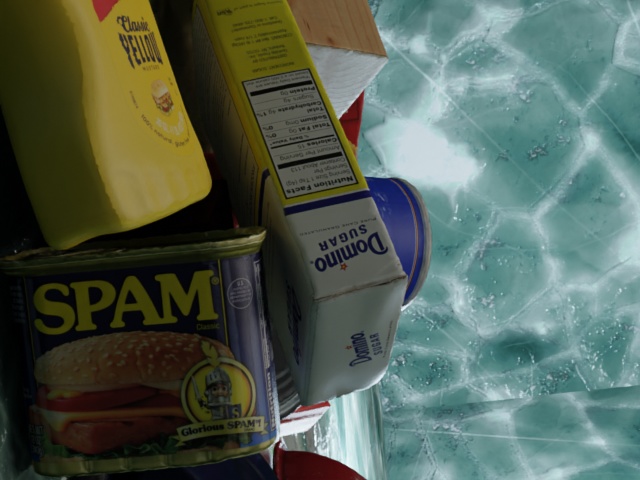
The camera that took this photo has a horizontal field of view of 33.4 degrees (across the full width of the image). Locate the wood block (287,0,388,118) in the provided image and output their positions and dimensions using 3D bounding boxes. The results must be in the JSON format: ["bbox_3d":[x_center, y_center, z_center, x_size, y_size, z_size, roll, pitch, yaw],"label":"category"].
[{"bbox_3d":[-0.036,-0.191,0.777,0.091,0.090,0.206,-47,-128,45],"label":"wood block"}]

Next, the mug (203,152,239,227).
[{"bbox_3d":[-0.057,-0.001,0.576,0.117,0.093,0.081,-46,143,-22],"label":"mug"}]

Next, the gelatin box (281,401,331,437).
[{"bbox_3d":[-0.043,0.087,0.692,0.089,0.030,0.073,49,16,20],"label":"gelatin box"}]

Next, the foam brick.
[{"bbox_3d":[-0.077,0.010,0.476,0.051,0.078,0.053,-89,171,-66],"label":"foam brick"}]

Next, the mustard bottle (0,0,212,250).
[{"bbox_3d":[-0.099,-0.097,0.399,0.096,0.058,0.191,-40,113,-71],"label":"mustard bottle"}]

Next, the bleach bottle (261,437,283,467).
[{"bbox_3d":[-0.045,0.193,0.693,0.102,0.068,0.251,81,2,-50],"label":"bleach bottle"}]

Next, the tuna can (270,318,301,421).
[{"bbox_3d":[-0.029,0.050,0.535,0.085,0.034,0.086,-25,128,-38],"label":"tuna can"}]

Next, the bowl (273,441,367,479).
[{"bbox_3d":[0.013,0.196,0.642,0.162,0.055,0.162,-11,90,-88],"label":"bowl"}]

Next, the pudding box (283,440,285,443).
[{"bbox_3d":[-0.042,0.211,0.836,0.090,0.039,0.113,76,10,-57],"label":"pudding box"}]

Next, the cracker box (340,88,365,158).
[{"bbox_3d":[-0.008,-0.101,1.062,0.164,0.072,0.214,-114,-154,-61],"label":"cracker box"}]

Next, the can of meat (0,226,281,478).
[{"bbox_3d":[-0.067,0.042,0.416,0.057,0.102,0.084,-64,149,-84],"label":"can of meat"}]

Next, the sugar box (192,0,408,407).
[{"bbox_3d":[-0.014,-0.025,0.476,0.093,0.048,0.176,96,-26,-56],"label":"sugar box"}]

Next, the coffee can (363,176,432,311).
[{"bbox_3d":[-0.005,0.001,0.772,0.103,0.140,0.103,-9,-100,60],"label":"coffee can"}]
